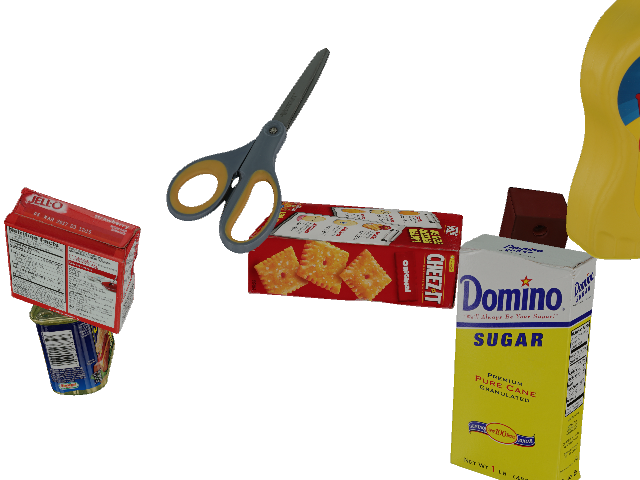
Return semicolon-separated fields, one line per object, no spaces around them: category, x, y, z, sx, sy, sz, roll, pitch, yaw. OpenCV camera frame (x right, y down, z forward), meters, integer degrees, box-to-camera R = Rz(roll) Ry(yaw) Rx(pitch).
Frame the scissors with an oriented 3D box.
scissors;-0.057;-0.079;0.829;0.096;0.201;0.016;8;-32;7

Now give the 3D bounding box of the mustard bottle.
mustard bottle;0.196;-0.086;0.617;0.096;0.192;0.058;-10;29;-14

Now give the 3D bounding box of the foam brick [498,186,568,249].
foam brick;0.194;-0.001;0.981;0.053;0.078;0.051;6;30;-1

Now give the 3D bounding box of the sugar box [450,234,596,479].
sugar box;0.146;0.090;0.781;0.093;0.176;0.048;11;21;36

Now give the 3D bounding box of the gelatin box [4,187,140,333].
gelatin box;-0.150;0.013;0.647;0.073;0.030;0.089;19;-36;0

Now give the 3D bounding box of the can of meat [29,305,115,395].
can of meat;-0.228;0.084;0.998;0.057;0.084;0.102;-6;26;0

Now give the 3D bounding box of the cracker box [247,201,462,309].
cracker box;0.042;0.014;1.149;0.214;0.072;0.164;5;15;8
